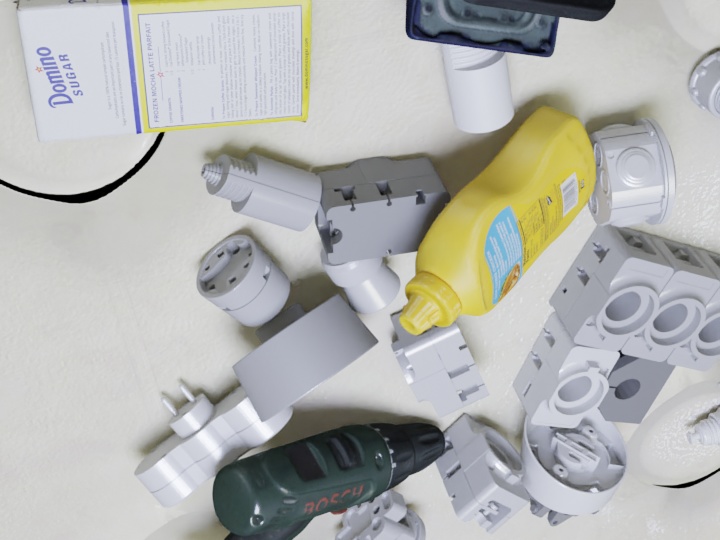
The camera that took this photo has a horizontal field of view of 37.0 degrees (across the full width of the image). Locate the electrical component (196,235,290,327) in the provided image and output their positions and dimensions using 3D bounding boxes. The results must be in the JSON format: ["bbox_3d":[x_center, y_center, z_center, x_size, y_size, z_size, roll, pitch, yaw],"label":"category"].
[{"bbox_3d":[-0.085,0.009,0.796,0.055,0.055,0.047,-36,132,11],"label":"electrical component"}]

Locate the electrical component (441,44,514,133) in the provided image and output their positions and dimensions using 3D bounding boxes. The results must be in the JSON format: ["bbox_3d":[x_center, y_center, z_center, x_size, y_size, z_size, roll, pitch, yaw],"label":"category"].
[{"bbox_3d":[0.080,-0.140,0.739,0.043,0.043,0.081,-18,129,-3],"label":"electrical component"}]

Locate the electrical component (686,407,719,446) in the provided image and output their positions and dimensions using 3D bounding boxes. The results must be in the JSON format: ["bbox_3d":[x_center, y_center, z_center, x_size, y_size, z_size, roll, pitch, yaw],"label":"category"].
[{"bbox_3d":[0.357,0.153,1.047,0.078,0.040,0.040,-15,129,-5],"label":"electrical component"}]

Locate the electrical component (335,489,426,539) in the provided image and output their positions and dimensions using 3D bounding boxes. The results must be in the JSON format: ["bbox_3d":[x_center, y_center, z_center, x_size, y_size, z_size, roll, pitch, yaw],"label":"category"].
[{"bbox_3d":[0.024,0.245,1.006,0.057,0.058,0.078,32,112,-30],"label":"electrical component"}]

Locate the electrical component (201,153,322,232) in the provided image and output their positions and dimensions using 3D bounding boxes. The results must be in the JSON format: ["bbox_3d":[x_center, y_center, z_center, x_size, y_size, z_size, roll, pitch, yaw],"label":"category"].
[{"bbox_3d":[-0.073,-0.058,0.754,0.081,0.043,0.043,16,120,-27],"label":"electrical component"}]

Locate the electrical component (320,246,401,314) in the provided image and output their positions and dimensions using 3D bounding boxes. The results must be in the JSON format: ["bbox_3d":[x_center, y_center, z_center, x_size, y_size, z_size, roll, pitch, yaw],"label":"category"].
[{"bbox_3d":[0.000,0.000,0.820,0.045,0.045,0.055,-29,129,6],"label":"electrical component"}]

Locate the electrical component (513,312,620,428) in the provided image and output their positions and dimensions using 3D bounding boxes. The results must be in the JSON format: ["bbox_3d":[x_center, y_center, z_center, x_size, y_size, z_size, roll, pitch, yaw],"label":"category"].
[{"bbox_3d":[0.180,0.091,0.936,0.050,0.055,0.089,9,123,-23],"label":"electrical component"}]

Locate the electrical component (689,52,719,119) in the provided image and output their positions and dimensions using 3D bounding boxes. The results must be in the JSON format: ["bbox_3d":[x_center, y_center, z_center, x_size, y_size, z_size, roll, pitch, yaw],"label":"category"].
[{"bbox_3d":[0.277,-0.130,0.794,0.048,0.062,0.048,-8,127,-11],"label":"electrical component"}]

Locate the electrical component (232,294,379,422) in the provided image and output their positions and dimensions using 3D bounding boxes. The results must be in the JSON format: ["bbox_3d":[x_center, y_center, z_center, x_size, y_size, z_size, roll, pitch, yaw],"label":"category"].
[{"bbox_3d":[-0.047,0.060,0.818,0.108,0.108,0.060,-35,88,11],"label":"electrical component"}]

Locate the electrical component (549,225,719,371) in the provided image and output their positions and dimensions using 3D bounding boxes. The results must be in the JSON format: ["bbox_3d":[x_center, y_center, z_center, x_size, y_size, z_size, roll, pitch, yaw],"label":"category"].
[{"bbox_3d":[0.251,0.027,0.905,0.150,0.061,0.089,13,121,-25],"label":"electrical component"}]

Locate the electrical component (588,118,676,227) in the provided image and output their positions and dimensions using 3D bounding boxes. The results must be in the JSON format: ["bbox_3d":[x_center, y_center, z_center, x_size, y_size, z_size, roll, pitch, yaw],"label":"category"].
[{"bbox_3d":[0.201,-0.071,0.805,0.051,0.080,0.080,-9,128,-4],"label":"electrical component"}]

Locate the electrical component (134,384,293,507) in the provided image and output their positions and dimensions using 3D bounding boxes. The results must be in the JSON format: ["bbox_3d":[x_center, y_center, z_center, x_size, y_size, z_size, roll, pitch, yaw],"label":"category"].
[{"bbox_3d":[-0.130,0.126,0.874,0.138,0.052,0.073,-36,102,11],"label":"electrical component"}]

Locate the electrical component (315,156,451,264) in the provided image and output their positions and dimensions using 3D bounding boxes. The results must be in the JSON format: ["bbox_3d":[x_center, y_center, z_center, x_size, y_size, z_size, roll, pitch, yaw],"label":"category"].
[{"bbox_3d":[0.014,-0.046,0.782,0.089,0.055,0.050,-9,128,-10],"label":"electrical component"}]

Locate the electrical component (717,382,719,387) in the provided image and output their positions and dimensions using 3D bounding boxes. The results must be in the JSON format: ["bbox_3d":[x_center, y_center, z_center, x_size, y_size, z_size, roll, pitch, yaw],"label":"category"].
[{"bbox_3d":[0.363,0.103,0.986,0.074,0.052,0.138,-16,111,-5],"label":"electrical component"}]

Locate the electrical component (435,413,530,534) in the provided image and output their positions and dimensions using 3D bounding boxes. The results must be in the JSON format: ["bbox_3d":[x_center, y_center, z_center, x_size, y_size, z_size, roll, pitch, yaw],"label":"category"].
[{"bbox_3d":[0.109,0.178,0.959,0.050,0.089,0.055,31,112,-33],"label":"electrical component"}]

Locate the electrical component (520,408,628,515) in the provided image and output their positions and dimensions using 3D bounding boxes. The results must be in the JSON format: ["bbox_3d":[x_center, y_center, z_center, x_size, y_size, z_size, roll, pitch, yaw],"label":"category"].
[{"bbox_3d":[0.192,0.169,0.975,0.099,0.099,0.064,-5,133,-13],"label":"electrical component"}]

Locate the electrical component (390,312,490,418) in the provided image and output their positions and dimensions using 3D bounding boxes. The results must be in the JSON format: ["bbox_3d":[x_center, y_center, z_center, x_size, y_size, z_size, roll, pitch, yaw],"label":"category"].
[{"bbox_3d":[0.063,0.073,0.891,0.056,0.050,0.089,-26,129,3],"label":"electrical component"}]
